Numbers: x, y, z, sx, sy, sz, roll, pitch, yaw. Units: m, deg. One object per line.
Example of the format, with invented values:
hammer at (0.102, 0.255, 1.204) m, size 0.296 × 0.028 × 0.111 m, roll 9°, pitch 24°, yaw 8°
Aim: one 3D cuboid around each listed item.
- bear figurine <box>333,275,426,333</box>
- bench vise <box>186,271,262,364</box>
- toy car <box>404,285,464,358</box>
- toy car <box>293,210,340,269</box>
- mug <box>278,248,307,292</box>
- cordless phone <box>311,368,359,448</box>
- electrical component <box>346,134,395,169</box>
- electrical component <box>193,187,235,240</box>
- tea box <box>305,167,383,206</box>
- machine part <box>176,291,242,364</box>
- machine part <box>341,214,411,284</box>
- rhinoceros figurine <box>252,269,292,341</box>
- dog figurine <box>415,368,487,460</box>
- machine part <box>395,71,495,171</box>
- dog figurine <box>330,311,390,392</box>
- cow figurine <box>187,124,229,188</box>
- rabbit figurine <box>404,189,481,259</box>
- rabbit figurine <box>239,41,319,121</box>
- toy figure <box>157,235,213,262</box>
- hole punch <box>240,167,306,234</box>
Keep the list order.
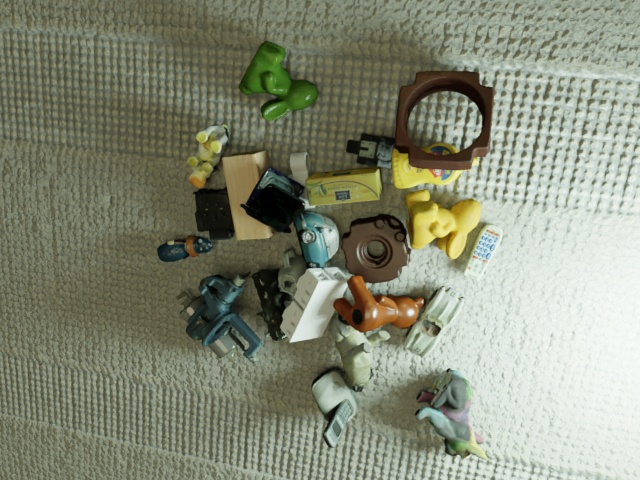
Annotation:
bear figurine at (0.153, 0.160, 1.322) m, size 0.132 × 0.196 × 0.120 m, roll 53°, pitch 132°, yaw 33°
bench vise at (-0.227, 0.208, 1.373) m, size 0.241 × 0.129 × 0.223 m, roll 45°, pitch 94°, yaw 13°
toy car at (0.282, 0.203, 1.339) m, size 0.073 × 0.056 × 0.201 m, roll 30°, pitch 111°, yaw 3°
toy car at (-0.003, -0.004, 1.325) m, size 0.103 × 0.109 × 0.161 m, roll -17°, pitch 115°, yaw -4°
mug at (-0.068, 0.080, 1.359) m, size 0.081 × 0.107 × 0.109 m, roll -9°, pitch 106°, yaw 14°
cordless phone at (0.023, 0.438, 1.400) m, size 0.089 × 0.184 × 0.146 m, roll -24°, pitch 99°, yaw 23°
electrical component at (0.116, -0.209, 1.255) m, size 0.119 × 0.048 × 0.074 m, roll 16°, pitch 100°, yaw 52°
electrical component at (-0.260, -0.068, 1.388) m, size 0.115 × 0.058 × 0.134 m, roll -3°, pitch 104°, yaw 16°
tea box at (0.059, -0.128, 1.275) m, size 0.170 × 0.098 × 0.068 m, roll -4°, pitch 105°, yaw 12°
machine part at (-0.302, 0.238, 1.475) m, size 0.079 × 0.079 × 0.243 m, roll -39°, pitch 93°, yaw 20°
machine part at (0.137, 0.024, 1.323) m, size 0.180 × 0.056 × 0.179 m, roll 4°, pitch 108°, yaw 13°
rhinoceros figurine at (-0.121, 0.165, 1.394) m, size 0.073 × 0.112 × 0.190 m, roll -12°, pitch 97°, yaw 13°
dog figurine at (0.359, 0.457, 1.372) m, size 0.219 × 0.108 × 0.191 m, roll 40°, pitch 108°, yaw -5°
machine part at (0.269, -0.255, 1.165) m, size 0.202 × 0.087 × 0.201 m, roll 4°, pitch 85°, yaw 16°
dog figurine at (0.074, 0.287, 1.399) m, size 0.172 × 0.121 × 0.190 m, roll 47°, pitch 135°, yaw 32°
cow figurine at (-0.279, -0.211, 1.341) m, size 0.068 × 0.098 × 0.167 m, roll 30°, pitch 129°, yaw -3°
rabbit figurine at (0.291, -0.039, 1.242) m, size 0.173 × 0.122 × 0.162 m, roll -13°, pitch 106°, yaw -3°
rabbit figurine at (-0.091, -0.350, 1.238) m, size 0.170 × 0.121 × 0.159 m, roll 29°, pitch 104°, yaw -12°
toy figure at (-0.358, 0.020, 1.435) m, size 0.155 × 0.064 × 0.058 m, roll -13°, pitch 65°, yaw 11°
hole punch at (-0.104, -0.095, 1.261) m, size 0.142 × 0.092 × 0.116 m, roll 27°, pitch 126°, yaw -26°
